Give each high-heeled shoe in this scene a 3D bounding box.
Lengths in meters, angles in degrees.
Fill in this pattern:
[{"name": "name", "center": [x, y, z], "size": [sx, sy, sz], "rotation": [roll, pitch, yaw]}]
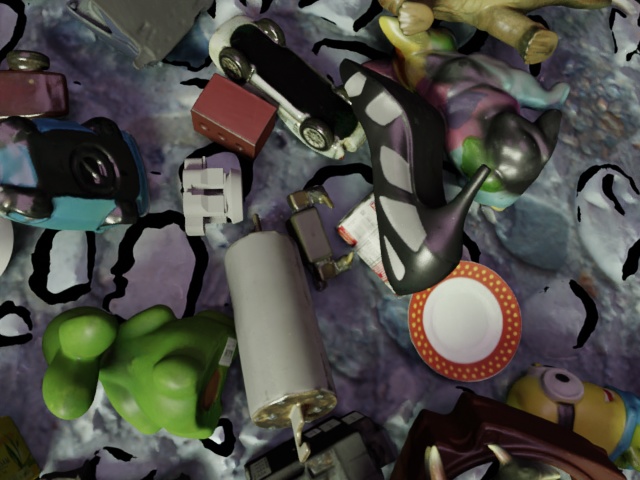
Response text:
[{"name": "high-heeled shoe", "center": [0.063, -0.068, 0.535], "size": [0.086, 0.145, 0.249], "rotation": [8, 36, -43]}]

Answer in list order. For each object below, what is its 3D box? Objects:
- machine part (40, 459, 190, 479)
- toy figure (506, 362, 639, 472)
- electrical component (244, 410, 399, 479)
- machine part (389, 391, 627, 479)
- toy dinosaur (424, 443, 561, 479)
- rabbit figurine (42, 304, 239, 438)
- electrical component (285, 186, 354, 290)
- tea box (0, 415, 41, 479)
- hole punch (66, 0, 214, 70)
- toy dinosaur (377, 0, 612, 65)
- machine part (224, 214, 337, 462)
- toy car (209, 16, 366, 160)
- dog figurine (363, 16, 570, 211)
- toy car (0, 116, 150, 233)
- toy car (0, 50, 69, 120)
[{"name": "machine part", "center": [-0.185, 0.245, 0.491], "size": [0.139, 0.039, 0.084], "rotation": [1, 73, -8]}, {"name": "toy figure", "center": [0.284, 0.191, 0.558], "size": [0.180, 0.082, 0.089], "rotation": [23, 76, -7]}, {"name": "electrical component", "center": [0.001, 0.208, 0.489], "size": [0.134, 0.115, 0.058], "rotation": [-24, 86, -12]}, {"name": "machine part", "center": [0.163, 0.259, 0.487], "size": [0.201, 0.087, 0.201], "rotation": [21, 95, -1]}, {"name": "toy dinosaur", "center": [0.035, 0.328, 0.412], "size": [0.192, 0.131, 0.404], "rotation": [45, 113, 23]}, {"name": "rabbit figurine", "center": [-0.175, 0.111, 0.476], "size": [0.170, 0.159, 0.121], "rotation": [13, 86, 9]}, {"name": "electrical component", "center": [-0.002, -0.003, 0.551], "size": [0.045, 0.078, 0.102], "rotation": [-20, 83, -12]}, {"name": "tea box", "center": [-0.300, 0.198, 0.413], "size": [0.098, 0.169, 0.068], "rotation": [-31, 87, -16]}, {"name": "hole punch", "center": [-0.196, -0.259, 0.580], "size": [0.115, 0.092, 0.142], "rotation": [43, 69, -30]}, {"name": "toy dinosaur", "center": [0.181, -0.280, 0.584], "size": [0.471, 0.105, 0.199], "rotation": [2, 38, -23]}, {"name": "machine part", "center": [-0.040, 0.078, 0.496], "size": [0.079, 0.079, 0.243], "rotation": [-10, 55, -11]}, {"name": "toy car", "center": [-0.032, -0.169, 0.595], "size": [0.202, 0.056, 0.073], "rotation": [40, 68, -1]}, {"name": "dog figurine", "center": [0.141, -0.152, 0.589], "size": [0.219, 0.108, 0.191], "rotation": [27, 58, 2]}, {"name": "toy car", "center": [-0.249, -0.053, 0.505], "size": [0.103, 0.161, 0.109], "rotation": [-18, 87, 32]}, {"name": "toy car", "center": [-0.355, -0.138, 0.534], "size": [0.202, 0.053, 0.089], "rotation": [-6, 91, -10]}]
